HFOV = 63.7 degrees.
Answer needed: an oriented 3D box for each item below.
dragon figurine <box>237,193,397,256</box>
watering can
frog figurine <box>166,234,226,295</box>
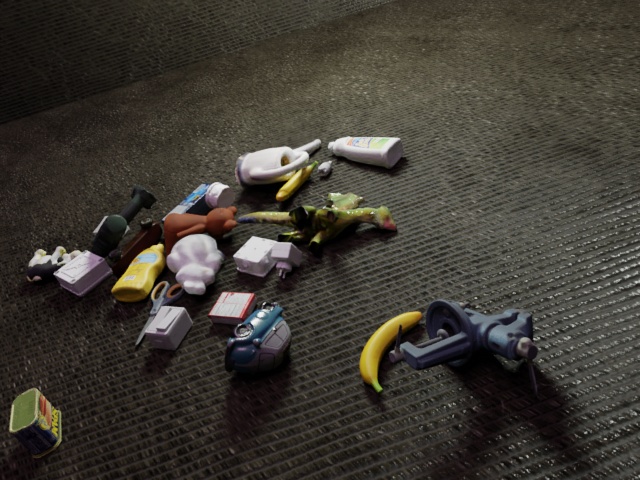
[{"bbox_3d":[0.004,-0.068,1.358,0.412,0.120,0.246,13,27,32],"label":"dragon figurine"},{"bbox_3d":[-0.132,-0.248,1.635,0.224,0.102,0.354,-5,22,22],"label":"watering can"},{"bbox_3d":[-0.313,0.061,1.270,0.137,0.120,0.162,8,26,3],"label":"frog figurine"}]
